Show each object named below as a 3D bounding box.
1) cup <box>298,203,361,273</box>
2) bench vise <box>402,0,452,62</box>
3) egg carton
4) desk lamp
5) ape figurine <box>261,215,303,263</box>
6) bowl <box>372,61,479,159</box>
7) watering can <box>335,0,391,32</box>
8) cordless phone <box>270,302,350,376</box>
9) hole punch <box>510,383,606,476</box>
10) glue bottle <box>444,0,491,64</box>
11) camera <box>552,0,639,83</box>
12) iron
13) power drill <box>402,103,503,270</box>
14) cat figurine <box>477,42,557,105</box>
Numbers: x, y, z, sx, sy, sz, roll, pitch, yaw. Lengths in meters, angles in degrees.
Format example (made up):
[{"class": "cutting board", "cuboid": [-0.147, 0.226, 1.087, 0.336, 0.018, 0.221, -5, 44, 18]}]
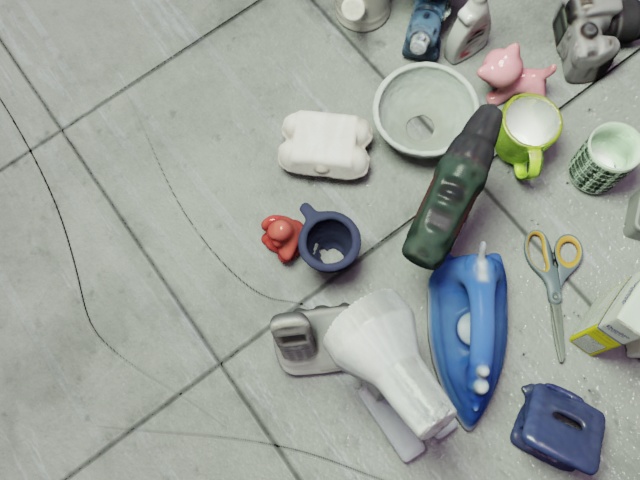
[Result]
[{"class": "cup", "cuboid": [0.008, 0.003, 0.865, 0.092, 0.095, 0.117, -35, 75, -7]}, {"class": "bench vise", "cuboid": [0.192, -0.405, 0.912, 0.121, 0.220, 0.207, -4, 73, 2]}, {"class": "egg carton", "cuboid": [0.008, -0.151, 0.925, 0.150, 0.069, 0.107, 6, 74, 5]}, {"class": "desk lamp", "cuboid": [0.102, 0.180, 0.746, 0.118, 0.213, 0.203, -34, 74, -7]}, {"class": "ape figurine", "cuboid": [-0.057, -0.008, 0.874, 0.076, 0.092, 0.078, -10, 73, 0]}, {"class": "bowl", "cuboid": [0.168, -0.198, 0.927, 0.167, 0.075, 0.167, -1, 73, 3]}, {"class": "watering can", "cuboid": [0.072, -0.437, 0.941, 0.101, 0.194, 0.173, -10, 73, 0]}, {"class": "cordless phone", "cuboid": [0.004, 0.129, 0.781, 0.147, 0.185, 0.094, -10, 73, 0]}, {"class": "hole punch", "cuboid": [0.324, 0.252, 0.777, 0.108, 0.091, 0.101, 24, 76, 10]}, {"class": "glue bottle", "cuboid": [0.246, -0.356, 0.919, 0.078, 0.173, 0.037, -36, 75, -7]}, {"class": "camera", "cuboid": [0.470, -0.349, 0.943, 0.136, 0.101, 0.143, -4, 73, 2]}, {"class": "iron", "cuboid": [0.215, 0.131, 0.792, 0.118, 0.141, 0.258, 1, 74, 4]}, {"class": "power drill", "cuboid": [0.182, -0.056, 0.814, 0.075, 0.208, 0.230, 24, 76, 10]}, {"class": "cat figurine", "cuboid": [0.312, -0.268, 0.918, 0.127, 0.118, 0.067, 5, 74, 5]}]
